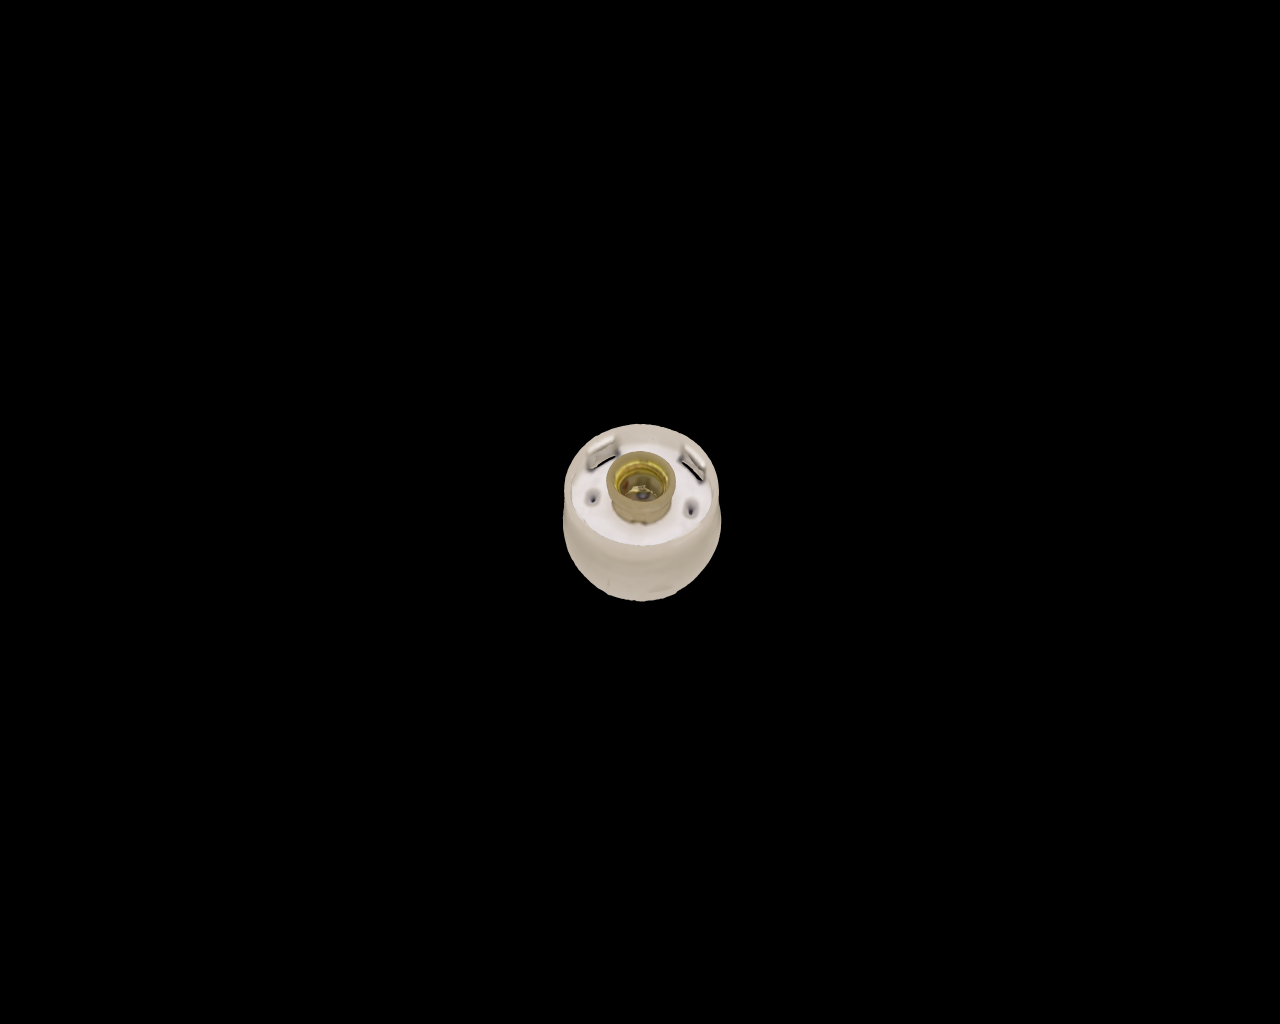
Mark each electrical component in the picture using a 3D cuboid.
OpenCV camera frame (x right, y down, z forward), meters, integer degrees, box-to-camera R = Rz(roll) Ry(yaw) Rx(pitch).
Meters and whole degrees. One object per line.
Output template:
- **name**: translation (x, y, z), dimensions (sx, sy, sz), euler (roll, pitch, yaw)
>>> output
- **electrical component**: translation (0.001, -0.003, 0.650), dimensions (0.099, 0.099, 0.064), euler (0, -33, 0)
